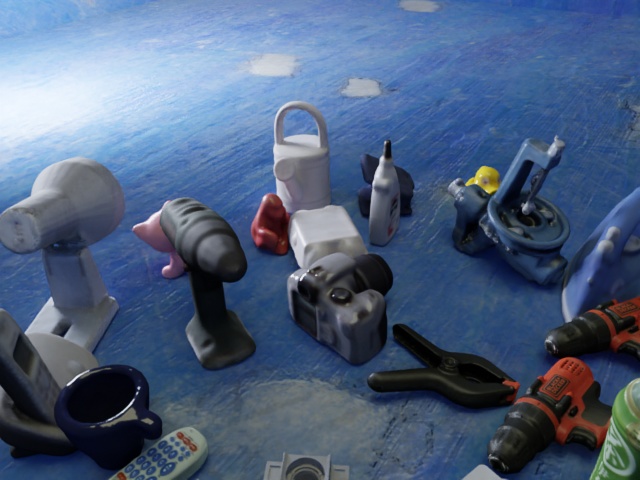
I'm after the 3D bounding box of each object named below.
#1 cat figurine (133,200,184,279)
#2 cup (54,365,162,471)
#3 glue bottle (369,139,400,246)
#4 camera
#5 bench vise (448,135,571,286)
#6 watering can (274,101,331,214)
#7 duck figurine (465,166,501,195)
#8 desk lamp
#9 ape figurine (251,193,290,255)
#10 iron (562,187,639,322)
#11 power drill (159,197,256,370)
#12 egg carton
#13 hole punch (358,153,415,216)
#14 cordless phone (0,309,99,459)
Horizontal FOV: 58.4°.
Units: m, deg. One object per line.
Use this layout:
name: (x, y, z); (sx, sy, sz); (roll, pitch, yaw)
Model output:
cat figurine: (-0.210, -0.002, 0.870); (0.127, 0.118, 0.067); (3, 34, 8)
cup: (-0.205, 0.196, 0.594); (0.117, 0.095, 0.092); (13, 37, 22)
glue bottle: (0.105, -0.080, 0.921); (0.037, 0.173, 0.078); (12, 36, 20)
camera: (0.044, 0.069, 0.766); (0.137, 0.101, 0.142); (-27, 41, -33)
bench vise: (0.271, -0.057, 0.836); (0.206, 0.220, 0.122); (19, 39, 29)
watering can: (-0.032, -0.146, 1.008); (0.101, 0.194, 0.172); (-4, 34, -3)
duck figurine: (0.288, -0.089, 1.005); (0.077, 0.086, 0.104); (-8, 34, -9)
desk lamp: (-0.336, 0.019, 0.758); (0.118, 0.214, 0.203); (1, 34, 4)
ape figurine: (-0.077, -0.032, 0.931); (0.075, 0.092, 0.078); (24, 41, 33)
iron: (0.420, 0.008, 0.802); (0.118, 0.141, 0.259); (25, 42, 35)
power drill: (-0.134, 0.052, 0.704); (0.076, 0.209, 0.228); (-19, 37, -23)
egg carton: (0.008, 0.003, 0.895); (0.107, 0.069, 0.150); (-10, 35, -12)
hole punch: (0.119, -0.104, 1.030); (0.101, 0.091, 0.108); (-2, 34, -1)
cordless phone: (-0.305, 0.129, 0.617); (0.094, 0.185, 0.147); (-11, 35, -12)
